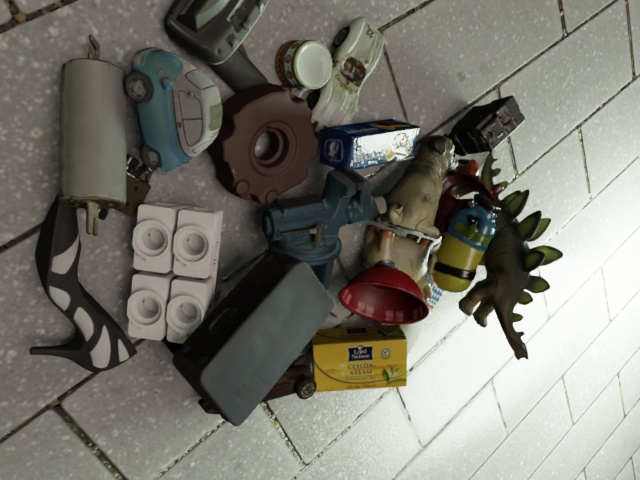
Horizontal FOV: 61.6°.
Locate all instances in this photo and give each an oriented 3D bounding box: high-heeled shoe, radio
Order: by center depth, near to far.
[{"bbox_3d":[-0.300,0.062,0.719,0.145,0.086,0.248,6,103,-40],"label":"high-heeled shoe"},{"bbox_3d":[-0.089,0.131,0.762,0.229,0.073,0.131,-50,135,-23],"label":"radio"}]

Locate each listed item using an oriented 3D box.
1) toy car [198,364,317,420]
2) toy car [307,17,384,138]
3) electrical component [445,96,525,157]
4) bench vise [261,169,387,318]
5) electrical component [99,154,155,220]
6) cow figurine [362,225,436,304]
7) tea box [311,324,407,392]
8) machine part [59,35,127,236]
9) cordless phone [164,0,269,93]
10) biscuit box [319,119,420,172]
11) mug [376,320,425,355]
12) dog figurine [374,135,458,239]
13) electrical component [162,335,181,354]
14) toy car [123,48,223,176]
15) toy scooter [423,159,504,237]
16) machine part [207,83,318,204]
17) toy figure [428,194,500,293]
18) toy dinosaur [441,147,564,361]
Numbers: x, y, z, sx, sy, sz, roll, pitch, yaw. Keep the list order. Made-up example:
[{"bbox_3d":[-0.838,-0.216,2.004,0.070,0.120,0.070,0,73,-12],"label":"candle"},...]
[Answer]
[{"bbox_3d":[-0.102,0.244,0.896,0.202,0.089,0.053,-5,107,-32],"label":"toy car"},{"bbox_3d":[0.040,-0.262,0.876,0.073,0.056,0.201,26,87,-37],"label":"toy car"},{"bbox_3d":[0.323,-0.224,1.043,0.134,0.115,0.058,-44,110,-18],"label":"electrical component"},{"bbox_3d":[0.005,0.002,0.889,0.223,0.129,0.240,-21,131,-37],"label":"bench vise"},{"bbox_3d":[-0.274,-0.074,0.722,0.102,0.045,0.078,-64,155,0],"label":"electrical component"},{"bbox_3d":[0.165,0.050,1.030,0.195,0.086,0.127,14,97,-33],"label":"cow figurine"},{"bbox_3d":[0.070,0.213,0.974,0.170,0.068,0.098,-4,107,-2],"label":"tea box"},{"bbox_3d":[-0.276,-0.126,0.655,0.079,0.079,0.243,1,83,-35],"label":"machine part"},{"bbox_3d":[-0.112,-0.294,0.763,0.146,0.089,0.184,-58,137,-9],"label":"cordless phone"},{"bbox_3d":[0.086,-0.160,0.895,0.202,0.063,0.059,-21,128,-47],"label":"biscuit box"},{"bbox_3d":[0.155,0.162,1.064,0.107,0.081,0.109,-46,116,-28],"label":"mug"},{"bbox_3d":[0.177,-0.109,0.962,0.172,0.121,0.190,7,97,-76],"label":"dog figurine"},{"bbox_3d":[-0.187,0.189,0.833,0.048,0.075,0.119,-39,124,-21],"label":"electrical component"},{"bbox_3d":[-0.181,-0.167,0.702,0.109,0.103,0.161,-59,149,-66],"label":"toy car"},{"bbox_3d":[0.276,-0.076,1.041,0.075,0.135,0.184,41,80,-37],"label":"toy scooter"},{"bbox_3d":[-0.081,-0.143,0.809,0.179,0.056,0.179,-19,123,-33],"label":"machine part"},{"bbox_3d":[0.261,0.010,0.966,0.082,0.089,0.180,19,109,-34],"label":"toy figure"},{"bbox_3d":[0.350,0.003,1.047,0.105,0.199,0.471,30,44,-43],"label":"toy dinosaur"}]
